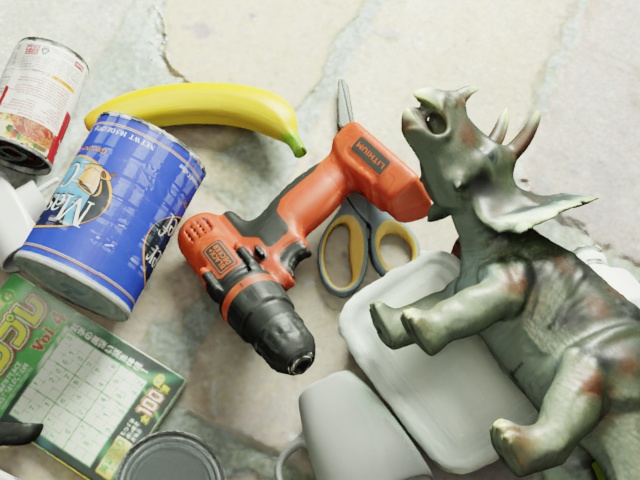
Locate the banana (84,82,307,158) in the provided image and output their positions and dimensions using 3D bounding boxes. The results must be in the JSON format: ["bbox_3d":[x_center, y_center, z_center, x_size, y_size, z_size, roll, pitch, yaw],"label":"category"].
[{"bbox_3d":[-0.103,-0.111,0.930,0.198,0.037,0.069,6,37,8],"label":"banana"}]

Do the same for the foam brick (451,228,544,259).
[{"bbox_3d":[0.154,0.015,0.881,0.078,0.051,0.053,41,74,14],"label":"foam brick"}]

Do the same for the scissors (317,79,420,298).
[{"bbox_3d":[0.047,-0.044,0.923,0.096,0.016,0.201,9,71,3],"label":"scissors"}]

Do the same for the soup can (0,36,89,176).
[{"bbox_3d":[-0.249,-0.116,0.926,0.068,0.068,0.102,14,70,6],"label":"soup can"}]

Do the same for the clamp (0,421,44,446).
[{"bbox_3d":[-0.333,0.146,0.843,0.210,0.036,0.165,-41,76,-7],"label":"clamp"}]

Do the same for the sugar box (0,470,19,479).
[{"bbox_3d":[-0.205,0.246,0.806,0.176,0.048,0.093,24,76,12],"label":"sugar box"}]

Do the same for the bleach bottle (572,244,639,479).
[{"bbox_3d":[0.224,0.119,0.825,0.102,0.068,0.251,-13,58,10],"label":"bleach bottle"}]

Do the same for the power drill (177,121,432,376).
[{"bbox_3d":[-0.006,0.001,0.850,0.187,0.057,0.185,-36,50,-7],"label":"power drill"}]

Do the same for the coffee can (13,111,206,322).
[{"bbox_3d":[-0.169,-0.019,0.871,0.103,0.103,0.140,23,72,9],"label":"coffee can"}]

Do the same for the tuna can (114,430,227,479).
[{"bbox_3d":[-0.115,0.191,0.822,0.086,0.034,0.086,2,77,-8],"label":"tuna can"}]
